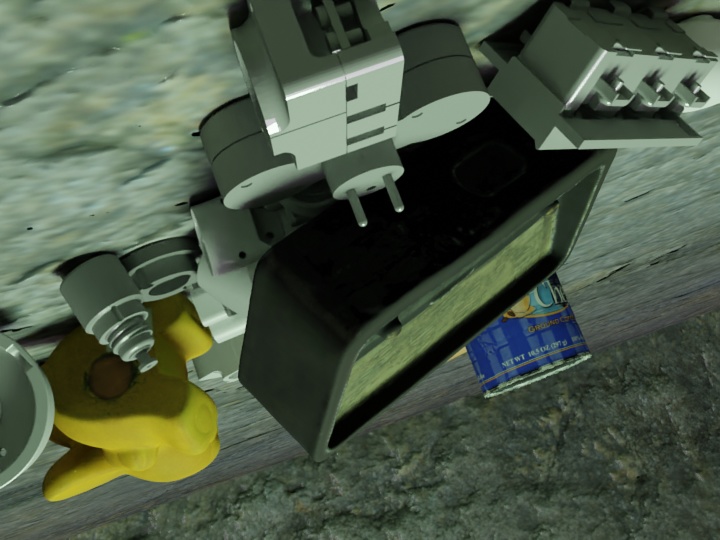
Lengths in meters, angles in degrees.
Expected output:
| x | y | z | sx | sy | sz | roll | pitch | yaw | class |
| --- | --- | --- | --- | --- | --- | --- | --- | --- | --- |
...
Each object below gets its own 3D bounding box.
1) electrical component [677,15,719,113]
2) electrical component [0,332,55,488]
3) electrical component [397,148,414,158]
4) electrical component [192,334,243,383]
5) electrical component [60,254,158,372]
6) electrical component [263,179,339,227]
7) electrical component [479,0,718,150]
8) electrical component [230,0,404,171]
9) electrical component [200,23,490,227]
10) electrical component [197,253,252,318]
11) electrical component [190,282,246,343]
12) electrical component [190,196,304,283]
| x | y | z | sx | sy | sz | roll | pitch | yaw | class |
| --- | --- | --- | --- | --- | --- | --- | --- | --- | --- |
| 0.190 | -0.115 | 0.656 | 0.077 | 0.044 | 0.079 | -11 | 164 | -37 | electrical component |
| -0.250 | 0.091 | 0.691 | 0.108 | 0.108 | 0.060 | -19 | 174 | -8 | electrical component |
| 0.023 | -0.051 | 0.674 | 0.040 | 0.040 | 0.046 | -18 | 173 | -13 | electrical component |
| -0.098 | 0.057 | 0.899 | 0.089 | 0.055 | 0.050 | -30 | 165 | 36 | electrical component |
| -0.148 | 0.027 | 0.650 | 0.040 | 0.078 | 0.040 | -34 | 168 | -8 | electrical component |
| -0.024 | -0.051 | 0.582 | 0.066 | 0.048 | 0.055 | -21 | 176 | -2 | electrical component |
| 0.132 | -0.102 | 0.567 | 0.121 | 0.078 | 0.063 | -8 | 140 | -45 | electrical component |
| -0.018 | -0.082 | 0.445 | 0.056 | 0.050 | 0.089 | -20 | 168 | -5 | electrical component |
| -0.002 | -0.058 | 0.520 | 0.138 | 0.073 | 0.052 | -22 | 168 | 4 | electrical component |
| -0.051 | -0.007 | 0.686 | 0.079 | 0.077 | 0.043 | -57 | 164 | -35 | electrical component |
| -0.078 | 0.014 | 0.738 | 0.057 | 0.058 | 0.078 | -22 | 180 | 4 | electrical component |
| -0.050 | -0.011 | 0.631 | 0.077 | 0.079 | 0.043 | -18 | 177 | -11 | electrical component |
